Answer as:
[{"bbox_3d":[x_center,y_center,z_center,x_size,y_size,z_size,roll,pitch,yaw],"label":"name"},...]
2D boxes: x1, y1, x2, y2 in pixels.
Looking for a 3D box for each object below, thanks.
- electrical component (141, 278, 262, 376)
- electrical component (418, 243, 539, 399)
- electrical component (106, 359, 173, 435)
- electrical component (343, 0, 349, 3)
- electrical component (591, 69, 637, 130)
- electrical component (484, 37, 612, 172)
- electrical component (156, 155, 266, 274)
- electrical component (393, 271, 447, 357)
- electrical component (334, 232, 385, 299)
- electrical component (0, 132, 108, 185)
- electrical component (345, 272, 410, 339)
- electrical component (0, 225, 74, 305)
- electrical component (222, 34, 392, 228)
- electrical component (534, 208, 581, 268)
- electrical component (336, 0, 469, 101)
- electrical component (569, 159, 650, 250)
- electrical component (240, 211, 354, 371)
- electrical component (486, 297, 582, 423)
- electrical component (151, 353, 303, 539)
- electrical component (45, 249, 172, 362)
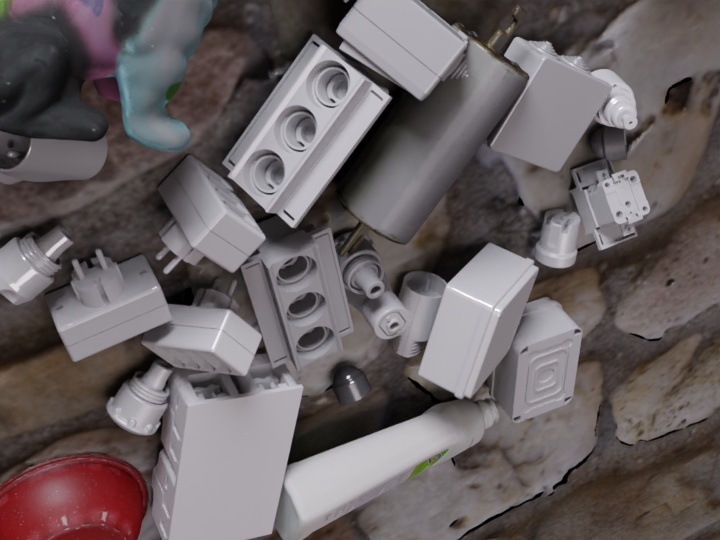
[{"bbox_3d":[-0.123,0.040,0.881,0.047,0.083,0.075,45,57,-45],"label":"electrical component"},{"bbox_3d":[0.110,0.046,1.001,0.109,0.056,0.108,-40,151,-53],"label":"electrical component"},{"bbox_3d":[-0.182,0.106,0.913,0.048,0.048,0.062,24,103,-42],"label":"electrical component"},{"bbox_3d":[-0.013,-0.230,0.735,0.057,0.058,0.078,-41,135,8],"label":"electrical component"},{"bbox_3d":[0.220,-0.144,0.936,0.040,0.078,0.040,-6,124,-10],"label":"electrical component"},{"bbox_3d":[0.150,-0.140,0.912,0.100,0.048,0.099,13,117,-38],"label":"electrical component"},{"bbox_3d":[-0.125,-0.029,0.810,0.075,0.083,0.047,-45,135,8],"label":"electrical component"},{"bbox_3d":[0.052,0.046,1.007,0.043,0.043,0.081,-5,127,-28],"label":"electrical component"},{"bbox_3d":[0.000,0.000,0.925,0.048,0.062,0.048,-17,132,-20],"label":"electrical component"},{"bbox_3d":[-0.226,-0.081,0.728,0.079,0.043,0.077,-14,175,24],"label":"electrical component"},{"bbox_3d":[0.016,0.030,0.957,0.044,0.065,0.044,-16,132,-19],"label":"electrical component"},{"bbox_3d":[-0.239,-0.007,0.787,0.062,0.043,0.043,-39,135,0],"label":"electrical component"},{"bbox_3d":[-0.036,-0.103,0.814,0.121,0.079,0.063,-52,163,15],"label":"electrical component"},{"bbox_3d":[0.191,-0.031,1.033,0.040,0.040,0.046,-11,124,-24],"label":"electrical component"},{"bbox_3d":[0.035,-0.164,0.784,0.096,0.061,0.061,38,106,-5],"label":"electrical component"},{"bbox_3d":[0.235,-0.064,1.006,0.042,0.064,0.081,-21,91,-17],"label":"electrical component"},{"bbox_3d":[-0.056,0.016,0.903,0.079,0.063,0.121,-24,134,-13],"label":"electrical component"},{"bbox_3d":[0.177,0.092,1.111,0.078,0.057,0.113,-17,132,-19],"label":"electrical component"},{"bbox_3d":[-0.127,0.166,0.983,0.105,0.060,0.186,-6,128,-28],"label":"electrical component"},{"bbox_3d":[-0.199,0.016,0.827,0.083,0.047,0.075,-24,134,-13],"label":"electrical component"}]
